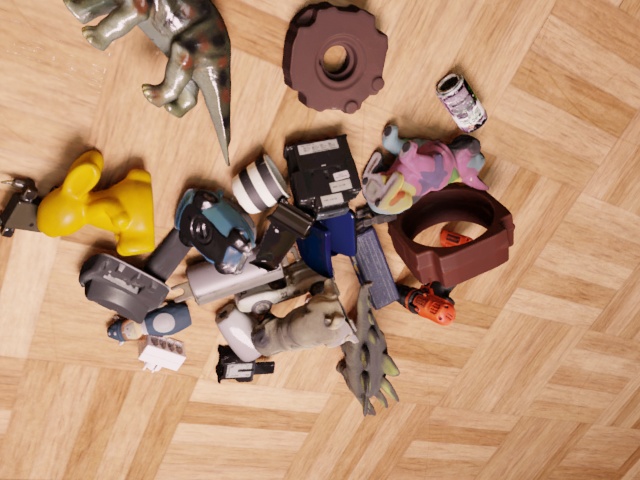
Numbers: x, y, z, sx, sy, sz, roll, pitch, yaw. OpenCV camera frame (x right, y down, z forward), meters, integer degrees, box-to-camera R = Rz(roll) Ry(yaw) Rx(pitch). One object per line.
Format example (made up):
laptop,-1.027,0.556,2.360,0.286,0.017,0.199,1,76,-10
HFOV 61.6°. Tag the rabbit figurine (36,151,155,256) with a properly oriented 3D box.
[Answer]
rabbit figurine,-0.349,-0.050,0.836,0.173,0.122,0.162,-5,117,-16

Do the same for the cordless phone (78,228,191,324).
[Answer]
cordless phone,-0.313,0.039,0.941,0.146,0.089,0.184,36,92,-32

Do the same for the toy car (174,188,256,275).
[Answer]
toy car,-0.164,-0.021,0.923,0.103,0.162,0.109,-30,154,-53

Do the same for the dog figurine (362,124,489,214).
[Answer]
dog figurine,0.207,-0.118,1.002,0.219,0.109,0.191,14,112,-29

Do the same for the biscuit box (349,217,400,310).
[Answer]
biscuit box,0.101,0.051,1.095,0.063,0.059,0.202,-27,125,-5

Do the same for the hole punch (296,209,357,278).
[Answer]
hole punch,-0.002,-0.003,0.982,0.092,0.116,0.142,-48,142,-41

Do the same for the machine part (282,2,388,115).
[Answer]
machine part,0.026,-0.289,0.862,0.179,0.056,0.179,-8,121,-14

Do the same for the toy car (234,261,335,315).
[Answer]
toy car,-0.068,0.087,1.047,0.202,0.074,0.056,-18,126,-8

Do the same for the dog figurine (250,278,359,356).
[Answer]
dog figurine,-0.040,0.162,0.955,0.191,0.121,0.172,-24,167,2

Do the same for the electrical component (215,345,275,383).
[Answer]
electrical component,-0.158,0.259,1.137,0.119,0.048,0.074,-2,121,-19

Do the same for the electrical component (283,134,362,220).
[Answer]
electrical component,0.005,-0.105,0.925,0.115,0.058,0.134,-11,79,-9

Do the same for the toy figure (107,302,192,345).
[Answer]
toy figure,-0.322,0.157,1.011,0.154,0.064,0.057,-13,159,-15

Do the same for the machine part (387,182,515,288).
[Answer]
machine part,0.246,-0.013,1.021,0.201,0.201,0.087,-24,127,-5

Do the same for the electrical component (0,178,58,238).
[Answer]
electrical component,-0.465,-0.051,0.842,0.078,0.045,0.102,4,126,-55

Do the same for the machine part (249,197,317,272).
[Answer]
machine part,-0.067,-0.002,0.923,0.084,0.039,0.138,30,116,-12

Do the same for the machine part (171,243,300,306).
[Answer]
machine part,-0.157,0.059,0.998,0.243,0.079,0.079,-19,125,-7

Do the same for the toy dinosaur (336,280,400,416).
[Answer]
toy dinosaur,0.096,0.234,1.122,0.105,0.199,0.470,-19,126,-11

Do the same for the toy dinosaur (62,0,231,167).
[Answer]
toy dinosaur,-0.202,-0.296,0.746,0.192,0.131,0.404,-40,131,7

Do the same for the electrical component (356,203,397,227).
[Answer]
electrical component,0.119,-0.054,1.034,0.094,0.063,0.021,-18,124,-10

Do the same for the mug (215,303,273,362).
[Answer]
mug,-0.149,0.171,1.070,0.109,0.081,0.107,-42,118,-1
